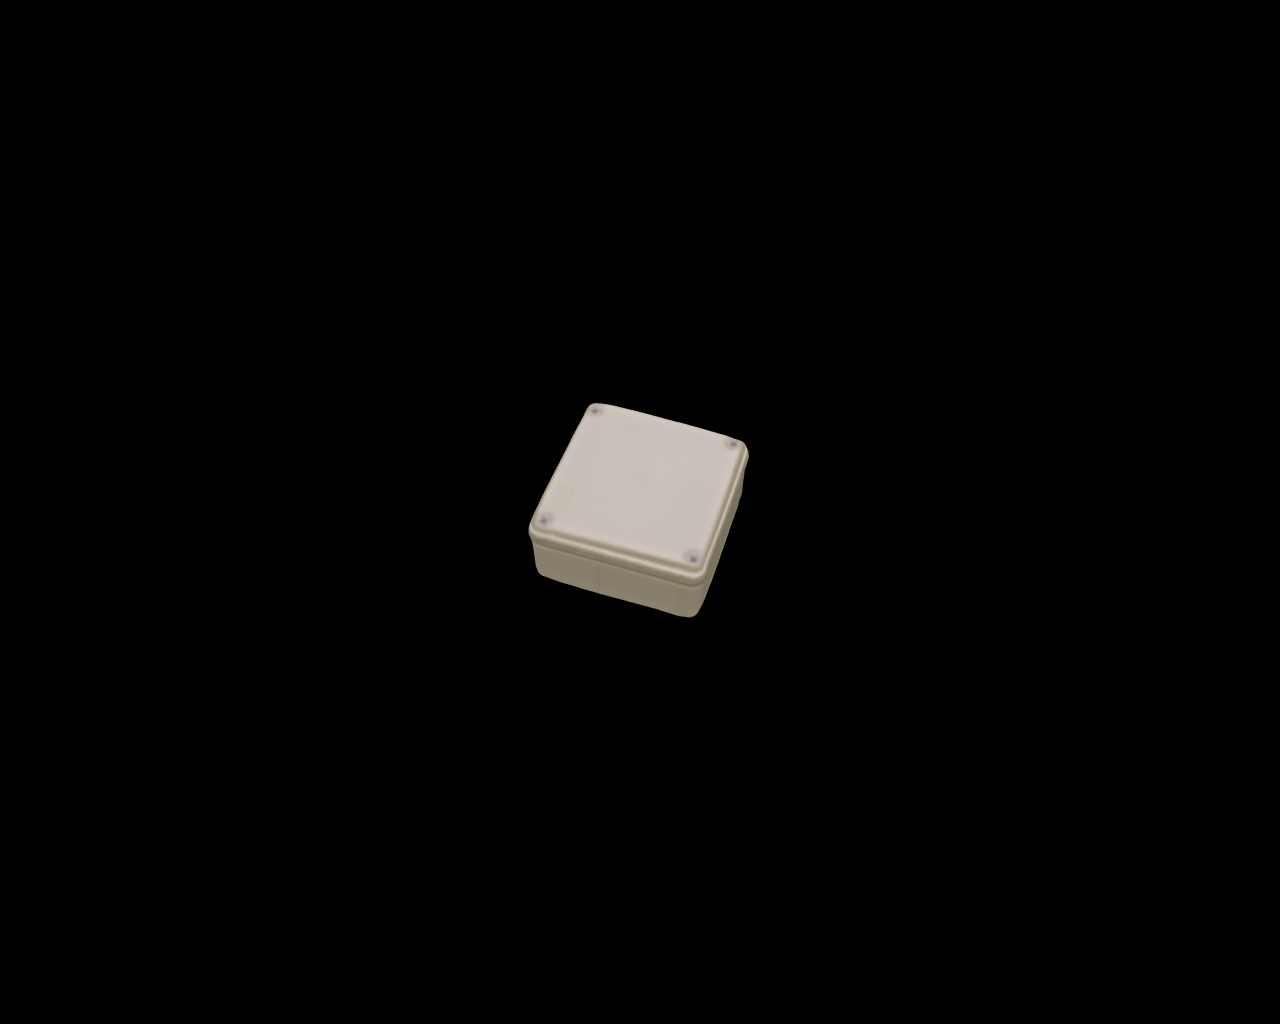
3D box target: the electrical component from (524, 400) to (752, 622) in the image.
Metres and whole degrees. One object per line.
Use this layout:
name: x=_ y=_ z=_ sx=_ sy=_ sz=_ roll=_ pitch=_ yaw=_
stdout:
electrical component: x=0.001 y=-0.003 z=0.650 sx=0.109 sy=0.109 sz=0.056 roll=15 pitch=-35 yaw=11
